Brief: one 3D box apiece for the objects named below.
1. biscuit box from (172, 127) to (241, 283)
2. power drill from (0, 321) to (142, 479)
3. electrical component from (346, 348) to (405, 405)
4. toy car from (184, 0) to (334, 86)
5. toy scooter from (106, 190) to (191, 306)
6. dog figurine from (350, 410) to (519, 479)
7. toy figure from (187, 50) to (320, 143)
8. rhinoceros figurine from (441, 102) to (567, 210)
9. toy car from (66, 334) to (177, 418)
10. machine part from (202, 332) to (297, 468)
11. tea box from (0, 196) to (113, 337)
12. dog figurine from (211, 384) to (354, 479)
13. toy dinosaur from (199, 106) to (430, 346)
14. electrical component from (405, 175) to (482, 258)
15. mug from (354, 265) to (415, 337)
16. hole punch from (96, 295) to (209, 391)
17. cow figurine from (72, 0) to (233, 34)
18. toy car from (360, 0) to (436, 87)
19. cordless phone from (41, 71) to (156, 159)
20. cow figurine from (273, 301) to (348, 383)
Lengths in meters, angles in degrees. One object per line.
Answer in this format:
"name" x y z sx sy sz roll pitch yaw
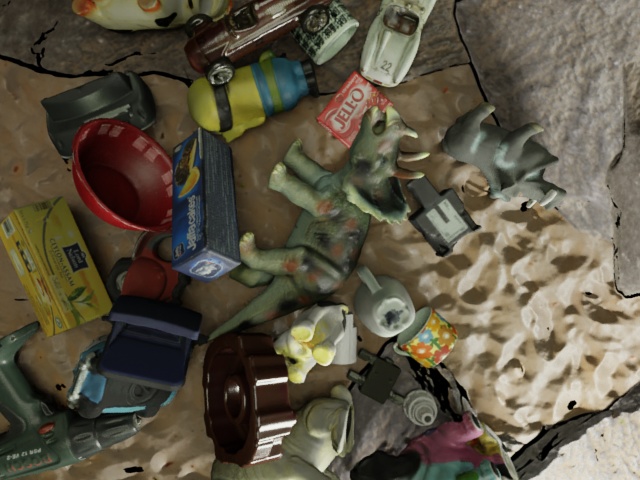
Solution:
"biscuit box" -0.151 -0.047 0.697 0.059 0.062 0.203 -29 52 26
"power drill" -0.391 0.221 0.753 0.232 0.086 0.207 -24 100 2
"electrical component" 0.089 0.203 0.792 0.094 0.021 0.063 29 90 -2
"toy car" -0.080 -0.274 0.674 0.202 0.053 0.089 -25 71 8
"toy scooter" -0.207 0.027 0.750 0.135 0.075 0.183 21 87 -1
"dog figurine" 0.151 0.337 0.758 0.219 0.108 0.191 -29 132 18
"toy figure" -0.092 -0.205 0.737 0.180 0.089 0.082 -17 60 3
"rhinoceros figurine" 0.266 -0.114 0.763 0.190 0.073 0.112 31 89 -3
"toy car" -0.271 0.176 0.734 0.103 0.161 0.109 29 102 40
"machine part" -0.098 0.204 0.701 0.056 0.179 0.179 3 92 -35
"tea box" -0.358 0.038 0.726 0.068 0.098 0.169 -27 96 -44
"dog figurine" -0.054 0.283 0.761 0.191 0.121 0.172 6 58 15
"toy dinosaur" -0.004 0.004 0.732 0.192 0.131 0.404 26 105 0
"electrical component" 0.166 -0.040 0.774 0.075 0.048 0.119 -42 92 -1
"mug" 0.089 0.084 0.746 0.081 0.107 0.109 -26 95 -2
"hole punch" -0.206 0.109 0.670 0.142 0.116 0.092 13 116 -12
"cow figurine" -0.212 -0.317 0.726 0.195 0.127 0.085 2 91 12
"toy car" 0.116 -0.316 0.759 0.073 0.056 0.201 21 91 -3
"cordless phone" -0.284 -0.128 0.750 0.147 0.089 0.184 -22 104 -2
"cow figurine" -0.028 0.145 0.748 0.068 0.098 0.167 44 131 -3
